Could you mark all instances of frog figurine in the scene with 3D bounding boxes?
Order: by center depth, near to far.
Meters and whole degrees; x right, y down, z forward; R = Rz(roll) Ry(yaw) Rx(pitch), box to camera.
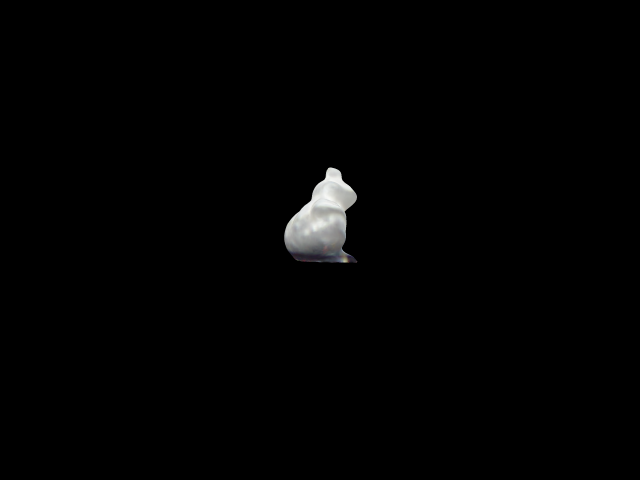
[{"bbox_3d":[0.003,-0.043,0.850,0.123,0.160,0.137,0,-2,-7],"label":"frog figurine"}]
